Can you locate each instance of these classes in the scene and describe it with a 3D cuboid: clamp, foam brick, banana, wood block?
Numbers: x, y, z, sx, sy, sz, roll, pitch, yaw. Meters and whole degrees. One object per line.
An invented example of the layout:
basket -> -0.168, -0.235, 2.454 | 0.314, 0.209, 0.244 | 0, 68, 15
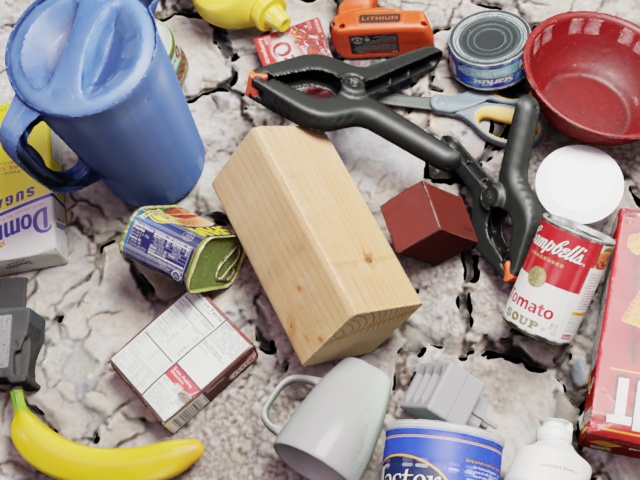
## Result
clamp -> 0.035, -0.131, 1.021 | 0.209, 0.036, 0.164 | 0, 50, -14
foam brick -> 0.102, -0.014, 0.995 | 0.051, 0.078, 0.053 | -30, 64, 27
banana -> -0.206, 0.195, 0.982 | 0.198, 0.037, 0.069 | 13, 92, 10
wood block -> -0.006, 0.001, 0.989 | 0.090, 0.090, 0.206 | -6, 58, -42
clamp -> 0.176, -0.048, 0.999 | 0.039, 0.120, 0.171 | -3, 67, -34

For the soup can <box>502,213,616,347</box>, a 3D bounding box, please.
soup can -> 0.212, 0.035, 0.953 | 0.068, 0.068, 0.102 | 24, 103, 16

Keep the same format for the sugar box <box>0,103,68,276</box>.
sugar box -> -0.313, -0.055, 1.097 | 0.093, 0.048, 0.176 | -11, 67, 4

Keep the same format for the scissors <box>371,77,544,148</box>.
scissors -> 0.137, -0.151, 1.086 | 0.202, 0.016, 0.096 | 23, 72, 16

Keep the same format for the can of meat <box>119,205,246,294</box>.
can of meat -> -0.129, 0.006, 1.016 | 0.084, 0.102, 0.057 | 25, 101, 19

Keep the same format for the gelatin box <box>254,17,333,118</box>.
gelatin box -> -0.021, -0.180, 1.112 | 0.073, 0.030, 0.089 | -19, 67, 1

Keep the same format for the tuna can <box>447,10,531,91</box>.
tuna can -> 0.172, -0.192, 1.074 | 0.086, 0.034, 0.086 | -6, 52, 8

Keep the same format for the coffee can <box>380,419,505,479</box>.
coffee can -> 0.097, 0.231, 0.894 | 0.103, 0.103, 0.140 | 5, 70, 10

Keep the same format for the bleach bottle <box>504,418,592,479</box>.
bleach bottle -> 0.195, 0.274, 0.882 | 0.102, 0.068, 0.250 | 16, 64, -14

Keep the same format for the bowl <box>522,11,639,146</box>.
bowl -> 0.266, -0.145, 1.028 | 0.162, 0.055, 0.162 | 5, 56, -7

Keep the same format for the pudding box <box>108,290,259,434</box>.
pudding box -> -0.129, 0.111, 1.009 | 0.113, 0.039, 0.090 | -41, 68, -11

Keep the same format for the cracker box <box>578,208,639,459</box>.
cracker box -> 0.327, 0.088, 0.933 | 0.164, 0.072, 0.213 | 10, 71, 12

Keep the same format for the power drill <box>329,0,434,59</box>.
power drill -> 0.081, -0.286, 1.126 | 0.184, 0.057, 0.187 | -3, 66, 10

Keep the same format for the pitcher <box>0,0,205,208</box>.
pitcher -> -0.193, -0.114, 0.995 | 0.149, 0.243, 0.145 | -7, 68, 5

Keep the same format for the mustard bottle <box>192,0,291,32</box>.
mustard bottle -> -0.100, -0.278, 1.137 | 0.096, 0.058, 0.192 | -41, 63, -14
